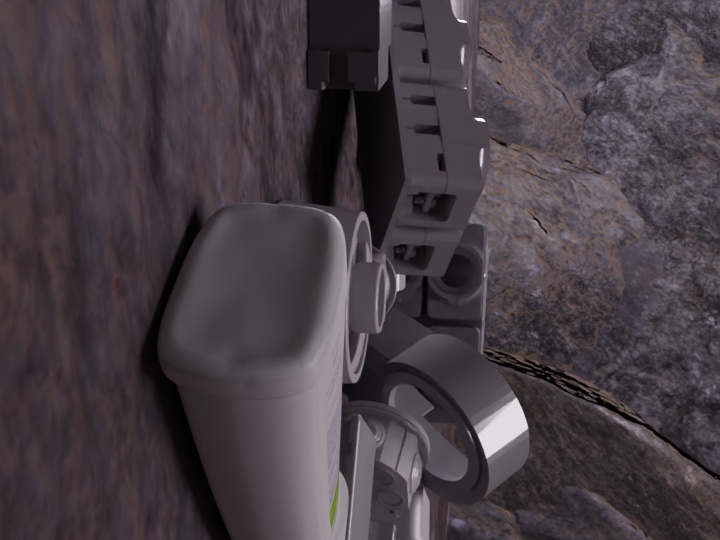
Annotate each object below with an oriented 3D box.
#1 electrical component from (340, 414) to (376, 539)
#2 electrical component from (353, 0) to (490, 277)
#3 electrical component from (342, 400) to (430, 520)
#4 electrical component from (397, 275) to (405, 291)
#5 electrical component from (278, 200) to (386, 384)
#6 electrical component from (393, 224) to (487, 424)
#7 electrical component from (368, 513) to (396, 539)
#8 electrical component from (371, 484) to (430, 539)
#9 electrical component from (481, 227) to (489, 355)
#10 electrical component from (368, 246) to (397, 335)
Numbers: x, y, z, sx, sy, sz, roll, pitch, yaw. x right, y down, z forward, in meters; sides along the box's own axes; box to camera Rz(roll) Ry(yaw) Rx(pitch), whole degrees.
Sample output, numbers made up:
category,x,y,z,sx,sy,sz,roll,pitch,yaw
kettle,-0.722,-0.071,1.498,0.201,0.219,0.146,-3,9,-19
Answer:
category,x,y,z,sx,sy,sz,roll,pitch,yaw
electrical component,-0.022,0.139,0.665,0.099,0.048,0.099,69,25,-71
electrical component,0.041,-0.099,0.765,0.105,0.060,0.186,109,-19,-52
electrical component,0.006,0.134,0.758,0.051,0.080,0.080,-70,162,-46
electrical component,0.021,-0.005,0.928,0.077,0.044,0.079,-61,152,-72
electrical component,-0.017,0.015,0.617,0.108,0.060,0.108,3,90,-82
electrical component,0.062,0.049,1.023,0.060,0.105,0.186,10,82,-82
electrical component,-0.007,0.180,0.737,0.043,0.062,0.043,3,90,-82
electrical component,0.014,0.202,0.837,0.113,0.078,0.057,71,20,-69
electrical component,0.076,0.044,1.116,0.060,0.105,0.186,78,17,-60
electrical component,-0.007,0.012,0.700,0.057,0.058,0.078,-35,127,-76
